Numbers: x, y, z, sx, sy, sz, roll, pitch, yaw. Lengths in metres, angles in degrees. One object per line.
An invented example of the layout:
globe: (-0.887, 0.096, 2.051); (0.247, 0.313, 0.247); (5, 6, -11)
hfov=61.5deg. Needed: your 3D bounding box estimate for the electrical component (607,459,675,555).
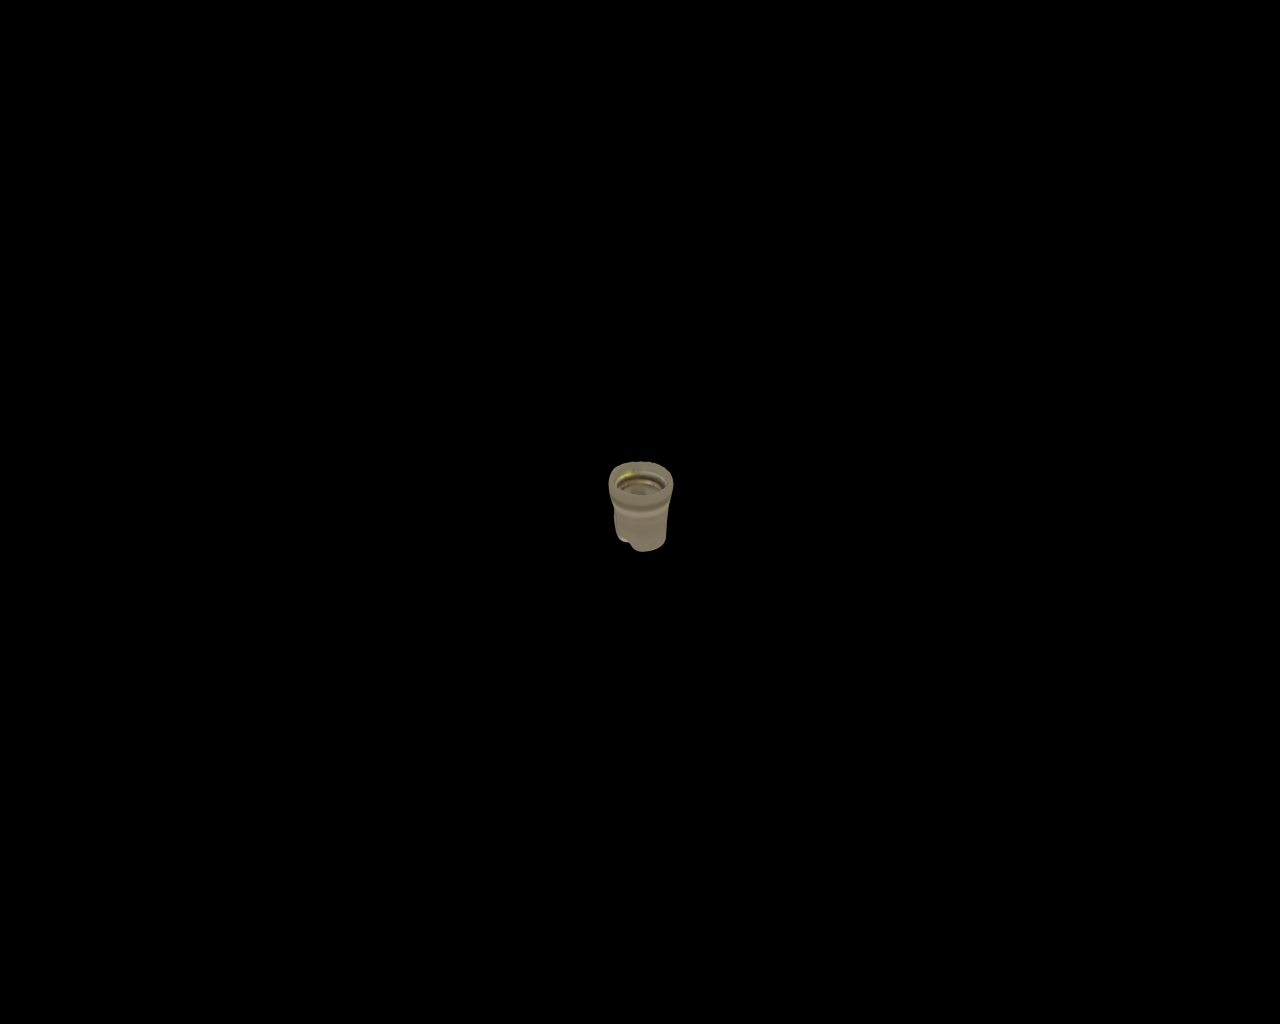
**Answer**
electrical component: (0.001, -0.003, 0.650); (0.040, 0.046, 0.040); (0, 35, 0)
